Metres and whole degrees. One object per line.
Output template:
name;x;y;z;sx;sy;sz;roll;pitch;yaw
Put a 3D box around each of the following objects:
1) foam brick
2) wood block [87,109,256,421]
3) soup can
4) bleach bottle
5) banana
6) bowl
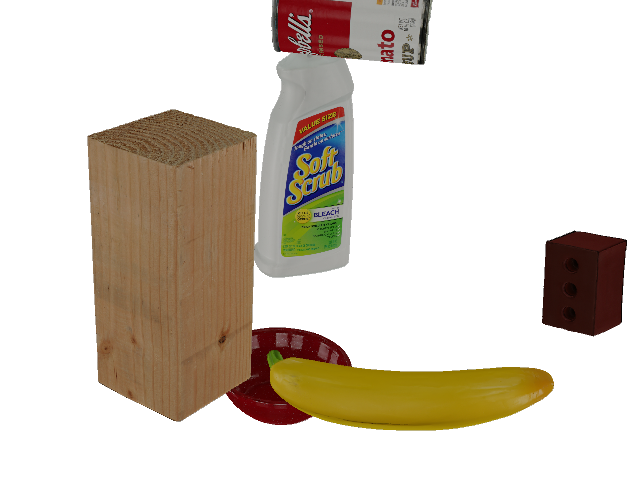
foam brick;0.228;0.036;0.922;0.053;0.078;0.051;12;21;41
wood block;-0.110;0.018;0.806;0.090;0.206;0.090;20;29;32
soup can;0.023;-0.156;0.718;0.102;0.068;0.068;7;1;6
bleach bottle;-0.017;-0.090;1.067;0.102;0.251;0.068;-8;28;-16
banana;0.047;0.094;0.689;0.198;0.037;0.069;4;32;18
bowl;-0.046;0.163;1.227;0.162;0.055;0.162;2;26;-1
